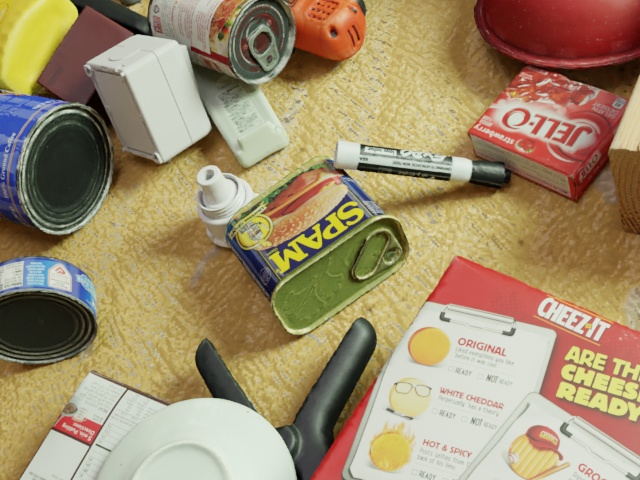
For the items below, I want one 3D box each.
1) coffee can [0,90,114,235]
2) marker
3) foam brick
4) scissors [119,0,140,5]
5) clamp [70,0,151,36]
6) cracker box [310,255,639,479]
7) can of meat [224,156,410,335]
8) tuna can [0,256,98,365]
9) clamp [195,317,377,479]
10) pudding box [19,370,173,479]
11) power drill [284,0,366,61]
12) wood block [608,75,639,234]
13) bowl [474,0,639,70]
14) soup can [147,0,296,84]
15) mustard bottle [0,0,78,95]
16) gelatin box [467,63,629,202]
[{"bbox_3d":[-0.249,-0.067,0.841,0.140,0.102,0.102,13,62,29],"label":"coffee can"},{"bbox_3d":[0.070,-0.051,0.725,0.121,0.020,0.020,7,55,-5],"label":"marker"},{"bbox_3d":[-0.184,-0.143,0.881,0.053,0.051,0.078,34,91,16],"label":"foam brick"},{"bbox_3d":[-0.167,-0.303,1.036,0.096,0.016,0.201,2,57,23],"label":"scissors"},{"bbox_3d":[-0.231,-0.218,0.977,0.165,0.036,0.210,-19,56,12],"label":"clamp"},{"bbox_3d":[0.094,0.135,0.572,0.164,0.072,0.213,24,66,27],"label":"cracker box"},{"bbox_3d":[-0.005,0.001,0.724,0.102,0.057,0.084,-35,48,-6],"label":"can of meat"},{"bbox_3d":[-0.199,0.050,0.748,0.086,0.086,0.034,-18,50,9],"label":"tuna can"},{"bbox_3d":[-0.014,0.122,0.651,0.120,0.039,0.171,-20,57,14],"label":"clamp"},{"bbox_3d":[-0.137,0.149,0.681,0.090,0.039,0.113,17,67,28],"label":"pudding box"},{"bbox_3d":[0.002,-0.238,0.897,0.185,0.057,0.187,27,71,35],"label":"power drill"},{"bbox_3d":[0.261,-0.103,0.671,0.091,0.090,0.206,13,62,30],"label":"wood block"},{"bbox_3d":[0.190,-0.193,0.768,0.162,0.055,0.162,-9,44,8],"label":"bowl"},{"bbox_3d":[-0.078,-0.167,0.831,0.102,0.068,0.068,26,69,38],"label":"soup can"},{"bbox_3d":[-0.299,-0.179,0.931,0.192,0.058,0.096,14,73,38],"label":"mustard bottle"},{"bbox_3d":[0.159,-0.076,0.730,0.089,0.030,0.073,30,70,36],"label":"gelatin box"}]
